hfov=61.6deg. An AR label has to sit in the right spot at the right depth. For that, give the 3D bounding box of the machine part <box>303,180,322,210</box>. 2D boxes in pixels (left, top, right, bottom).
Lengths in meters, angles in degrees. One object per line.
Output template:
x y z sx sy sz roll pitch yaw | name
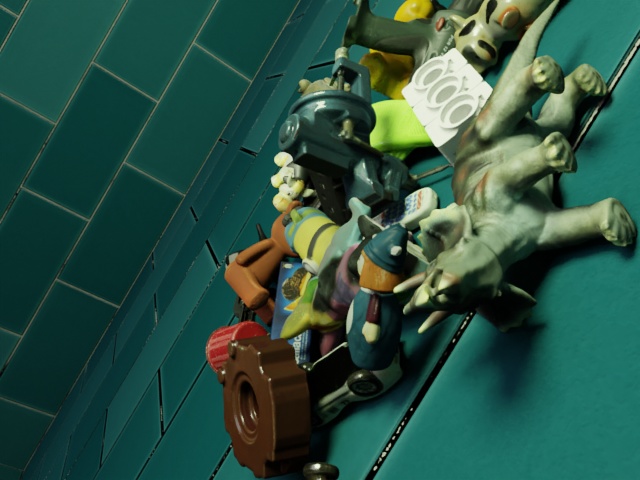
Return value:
-0.015 -0.088 1.084 0.084 0.039 0.139 -61 21 19 | machine part

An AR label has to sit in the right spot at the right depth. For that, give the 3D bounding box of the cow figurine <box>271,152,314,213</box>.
-0.043 -0.126 1.062 0.098 0.068 0.167 -34 36 34 | cow figurine

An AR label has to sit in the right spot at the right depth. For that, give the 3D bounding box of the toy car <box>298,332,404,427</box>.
0.024 0.171 0.660 0.201 0.056 0.073 -43 35 38 | toy car

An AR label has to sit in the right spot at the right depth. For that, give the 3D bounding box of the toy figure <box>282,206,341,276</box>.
-0.005 -0.004 0.844 0.180 0.082 0.089 -124 41 -56 | toy figure

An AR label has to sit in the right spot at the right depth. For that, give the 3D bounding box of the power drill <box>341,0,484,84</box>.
0.146 -0.340 0.841 0.086 0.207 0.232 -156 84 -80 | power drill

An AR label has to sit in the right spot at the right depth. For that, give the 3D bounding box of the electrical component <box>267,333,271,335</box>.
-0.078 0.198 0.854 0.078 0.045 0.102 -58 22 0 | electrical component

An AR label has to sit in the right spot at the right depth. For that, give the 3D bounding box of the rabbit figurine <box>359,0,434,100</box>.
0.149 -0.332 0.939 0.162 0.122 0.173 -60 -8 -68 | rabbit figurine

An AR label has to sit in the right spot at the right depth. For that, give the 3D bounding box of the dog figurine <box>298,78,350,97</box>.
0.009 -0.200 1.010 0.121 0.172 0.190 -52 13 48 | dog figurine

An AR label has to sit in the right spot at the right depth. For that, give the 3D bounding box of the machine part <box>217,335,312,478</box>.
-0.073 0.206 0.677 0.179 0.056 0.179 5 96 58 | machine part

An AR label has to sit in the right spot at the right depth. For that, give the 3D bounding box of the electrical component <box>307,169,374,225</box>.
0.030 -0.079 0.869 0.058 0.114 0.134 -24 16 -14 | electrical component

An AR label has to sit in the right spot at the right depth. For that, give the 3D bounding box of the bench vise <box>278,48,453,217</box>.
0.049 -0.160 0.747 0.129 0.223 0.240 136 140 -58 | bench vise

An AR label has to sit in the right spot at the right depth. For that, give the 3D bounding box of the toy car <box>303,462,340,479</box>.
-0.029 0.311 0.599 0.202 0.053 0.089 -45 31 42 | toy car

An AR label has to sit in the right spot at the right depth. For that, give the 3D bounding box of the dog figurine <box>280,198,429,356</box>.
0.039 0.072 0.689 0.219 0.108 0.192 -58 24 16 | dog figurine

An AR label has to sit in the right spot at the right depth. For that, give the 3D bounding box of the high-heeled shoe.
-0.134 0.073 1.138 0.145 0.086 0.248 68 150 26 | high-heeled shoe

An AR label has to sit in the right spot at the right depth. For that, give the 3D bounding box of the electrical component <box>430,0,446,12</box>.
0.183 -0.395 1.027 0.119 0.047 0.075 -33 34 48 | electrical component

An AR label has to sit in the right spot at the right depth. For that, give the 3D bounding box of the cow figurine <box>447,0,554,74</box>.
0.253 -0.313 0.732 0.195 0.085 0.127 -53 29 23 | cow figurine

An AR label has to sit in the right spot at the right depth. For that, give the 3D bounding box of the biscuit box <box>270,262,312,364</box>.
-0.040 0.125 0.816 0.059 0.063 0.203 93 -179 -45 | biscuit box

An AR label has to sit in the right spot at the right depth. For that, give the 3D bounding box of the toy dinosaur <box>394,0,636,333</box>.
0.186 -0.070 0.545 0.192 0.131 0.405 -34 27 46 | toy dinosaur

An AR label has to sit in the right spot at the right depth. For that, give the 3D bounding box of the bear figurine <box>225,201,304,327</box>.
-0.068 0.037 0.962 0.196 0.120 0.132 -39 57 -10 | bear figurine

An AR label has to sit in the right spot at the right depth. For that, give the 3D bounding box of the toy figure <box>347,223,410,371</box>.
0.061 0.057 0.551 0.064 0.058 0.154 -132 45 -71 | toy figure
